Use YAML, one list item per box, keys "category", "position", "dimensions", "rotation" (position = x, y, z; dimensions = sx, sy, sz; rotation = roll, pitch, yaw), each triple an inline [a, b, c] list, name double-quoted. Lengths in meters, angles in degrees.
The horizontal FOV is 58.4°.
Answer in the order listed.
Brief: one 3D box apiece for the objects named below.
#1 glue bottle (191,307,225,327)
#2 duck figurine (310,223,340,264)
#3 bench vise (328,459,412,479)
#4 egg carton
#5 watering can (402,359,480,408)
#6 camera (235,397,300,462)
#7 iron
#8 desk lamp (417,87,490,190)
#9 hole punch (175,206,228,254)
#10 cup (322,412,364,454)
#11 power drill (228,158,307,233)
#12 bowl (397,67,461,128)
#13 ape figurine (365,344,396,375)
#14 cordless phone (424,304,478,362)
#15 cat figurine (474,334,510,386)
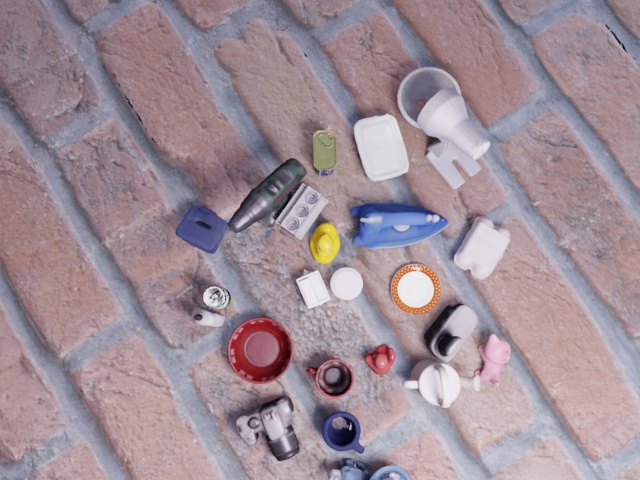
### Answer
- category: "glue bottle"
  position: [-0.276, 0.185, 1.367]
  dimensions: [0.078, 0.173, 0.037]
  rotation: [16, 83, 1]
- category: "duck figurine"
  position: [0.013, 0.005, 1.439]
  dimensions: [0.077, 0.086, 0.105]
  rotation: [8, 83, 0]
- category: "bench vise"
  position: [0.125, 0.584, 1.309]
  dimensions: [0.207, 0.219, 0.121]
  rotation: [-2, 83, -1]
- category: "egg carton"
  position: [0.413, 0.020, 1.456]
  dimensions: [0.107, 0.069, 0.150]
  rotation: [30, 84, 2]
- category: "watering can"
  position: [0.287, 0.337, 1.354]
  dimensions: [0.173, 0.194, 0.101]
  rotation: [-24, 84, -4]
- category: "camera"
  position: [-0.116, 0.465, 1.376]
  dimensions: [0.143, 0.101, 0.137]
  rotation: [-23, 84, -4]
- category: "iron"
  position: [0.208, -0.047, 1.422]
  dimensions: [0.258, 0.141, 0.119]
  rotation: [-4, 83, -2]
- category: "desk lamp"
  position: [0.331, -0.251, 1.413]
  dimensions: [0.118, 0.213, 0.203]
  rotation: [-39, 86, -5]
- category: "hole punch"
  position: [-0.294, -0.030, 1.433]
  dimensions: [0.108, 0.091, 0.101]
  rotation: [25, 83, 2]
- category: "cup"
  position: [0.060, 0.463, 1.384]
  dimensions: [0.118, 0.095, 0.092]
  rotation: [43, 84, 4]
- category: "power drill"
  position: [-0.124, -0.092, 1.385]
  dimensions: [0.075, 0.208, 0.230]
  rotation: [41, 84, 4]
- category: "bowl"
  position: [0.279, -0.359, 1.494]
  dimensions: [0.167, 0.074, 0.167]
  rotation: [0, 83, -1]
- category: "ape figurine"
  position: [0.149, 0.296, 1.407]
  dimensions: [0.078, 0.092, 0.076]
  rotation: [5, 83, -1]
- category: "cordless phone"
  position: [0.329, 0.223, 1.373]
  dimensions: [0.094, 0.185, 0.148]
  rotation: [35, 84, 3]
- category: "cat figurine"
  position: [0.430, 0.295, 1.401]
  dimensions: [0.067, 0.117, 0.128]
  rotation: [7, 83, 0]
